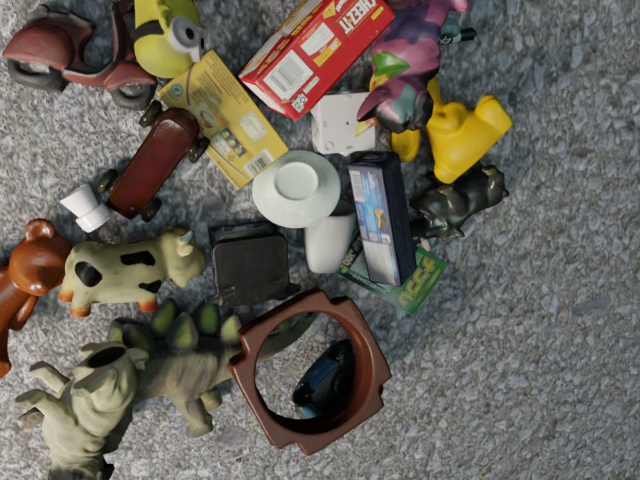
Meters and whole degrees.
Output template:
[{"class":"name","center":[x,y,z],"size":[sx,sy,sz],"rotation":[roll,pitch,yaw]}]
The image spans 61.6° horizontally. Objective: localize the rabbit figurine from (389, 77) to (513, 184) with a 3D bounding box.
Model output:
[{"class":"rabbit figurine","center":[0.172,-0.180,0.812],"size":[0.162,0.122,0.173],"rotation":[-42,98,11]}]

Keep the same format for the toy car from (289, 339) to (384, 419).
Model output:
[{"class":"toy car","center":[0.024,0.236,0.886],"size":[0.161,0.103,0.109],"rotation":[-41,95,-11]}]

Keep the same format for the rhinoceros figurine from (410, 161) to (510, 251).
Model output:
[{"class":"rhinoceros figurine","center":[0.212,-0.056,0.870],"size":[0.190,0.073,0.112],"rotation":[-30,122,-6]}]

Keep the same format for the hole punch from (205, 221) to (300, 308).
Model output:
[{"class":"hole punch","center":[-0.108,0.032,0.805],"size":[0.142,0.092,0.115],"rotation":[-8,115,-17]}]

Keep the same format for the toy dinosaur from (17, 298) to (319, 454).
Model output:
[{"class":"toy dinosaur","center":[-0.208,0.194,0.821],"size":[0.471,0.105,0.198],"rotation":[-12,105,-15]}]

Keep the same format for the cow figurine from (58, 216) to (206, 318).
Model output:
[{"class":"cow figurine","center":[-0.252,0.034,0.754],"size":[0.195,0.086,0.127],"rotation":[-1,115,-40]}]

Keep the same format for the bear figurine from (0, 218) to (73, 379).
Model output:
[{"class":"bear figurine","center":[-0.409,0.075,0.724],"size":[0.196,0.132,0.120],"rotation":[-33,134,2]}]

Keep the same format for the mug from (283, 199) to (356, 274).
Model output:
[{"class":"mug","center":[-0.002,-0.002,0.825],"size":[0.109,0.081,0.107],"rotation":[-3,114,-15]}]

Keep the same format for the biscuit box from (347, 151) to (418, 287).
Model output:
[{"class":"biscuit box","center":[0.096,-0.031,0.809],"size":[0.063,0.059,0.202],"rotation":[-41,128,-44]}]

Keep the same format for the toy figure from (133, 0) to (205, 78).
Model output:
[{"class":"toy figure","center":[-0.193,-0.290,0.669],"size":[0.082,0.089,0.180],"rotation":[-3,75,-47]}]

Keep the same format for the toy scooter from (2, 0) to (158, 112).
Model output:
[{"class":"toy scooter","center":[-0.295,-0.246,0.679],"size":[0.184,0.075,0.135],"rotation":[10,95,-13]}]

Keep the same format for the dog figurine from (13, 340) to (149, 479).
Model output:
[{"class":"dog figurine","center":[-0.296,0.248,0.729],"size":[0.172,0.121,0.190],"rotation":[-14,111,0]}]

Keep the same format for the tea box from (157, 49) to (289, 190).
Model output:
[{"class":"tea box","center":[-0.133,-0.166,0.747],"size":[0.098,0.068,0.169],"rotation":[-37,110,-1]}]

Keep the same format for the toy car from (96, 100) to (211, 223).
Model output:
[{"class":"toy car","center":[-0.227,-0.101,0.726],"size":[0.089,0.053,0.202],"rotation":[33,127,-20]}]

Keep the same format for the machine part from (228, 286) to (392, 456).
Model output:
[{"class":"machine part","center":[-0.016,0.186,0.784],"size":[0.201,0.087,0.201],"rotation":[-29,92,-15]}]

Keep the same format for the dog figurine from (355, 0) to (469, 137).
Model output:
[{"class":"dog figurine","center":[0.092,-0.249,0.723],"size":[0.191,0.108,0.219],"rotation":[34,85,3]}]
